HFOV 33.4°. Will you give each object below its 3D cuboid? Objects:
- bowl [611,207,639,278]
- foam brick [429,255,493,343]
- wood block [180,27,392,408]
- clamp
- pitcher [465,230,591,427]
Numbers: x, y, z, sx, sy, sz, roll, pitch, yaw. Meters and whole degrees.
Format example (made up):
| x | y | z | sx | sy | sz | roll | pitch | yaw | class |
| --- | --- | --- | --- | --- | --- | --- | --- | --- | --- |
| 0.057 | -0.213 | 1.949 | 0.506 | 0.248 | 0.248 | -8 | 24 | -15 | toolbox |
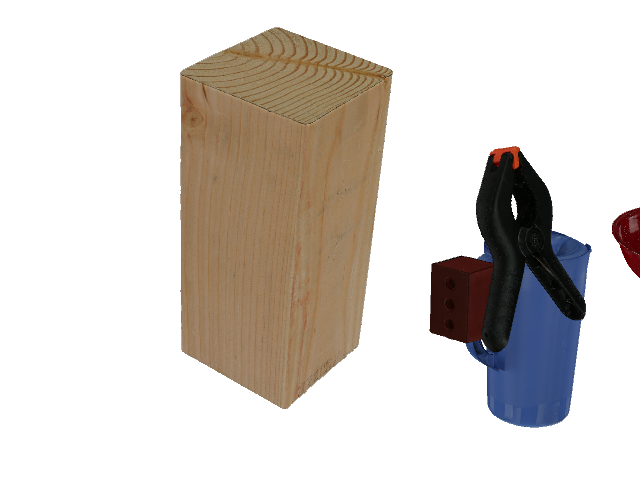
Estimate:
| x | y | z | sx | sy | sz | roll | pitch | yaw | class |
| --- | --- | --- | --- | --- | --- | --- | --- | --- | --- |
| 0.395 | 0.017 | 1.153 | 0.162 | 0.055 | 0.162 | 0 | 26 | 0 | bowl |
| 0.149 | 0.061 | 1.108 | 0.051 | 0.078 | 0.053 | -14 | 20 | -42 | foam brick |
| -0.025 | -0.012 | 0.661 | 0.091 | 0.206 | 0.090 | 26 | 40 | 27 | wood block |
| 0.165 | 0.009 | 0.910 | 0.120 | 0.171 | 0.039 | -27 | 10 | -40 | clamp |
| 0.265 | 0.115 | 1.379 | 0.149 | 0.243 | 0.144 | 5 | 18 | 17 | pitcher |
